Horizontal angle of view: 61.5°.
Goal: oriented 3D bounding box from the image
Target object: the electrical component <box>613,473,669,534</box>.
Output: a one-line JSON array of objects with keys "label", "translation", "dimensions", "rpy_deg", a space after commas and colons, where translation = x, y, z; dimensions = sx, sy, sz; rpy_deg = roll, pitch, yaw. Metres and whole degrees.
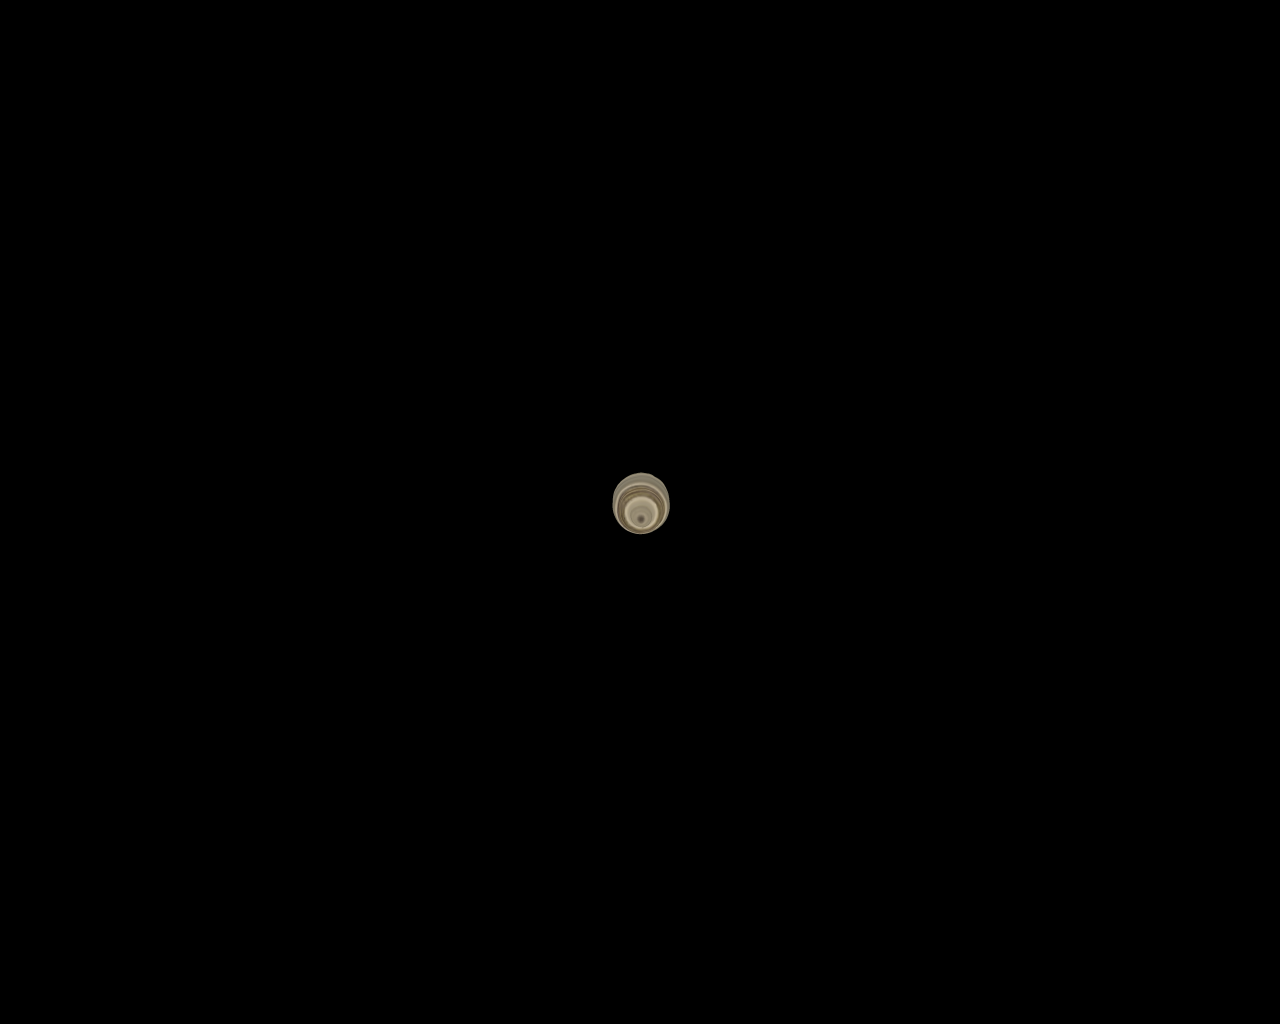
[{"label": "electrical component", "translation": [0.001, -0.003, 0.650], "dimensions": [0.035, 0.035, 0.061], "rpy_deg": [0, 13, 0]}]
